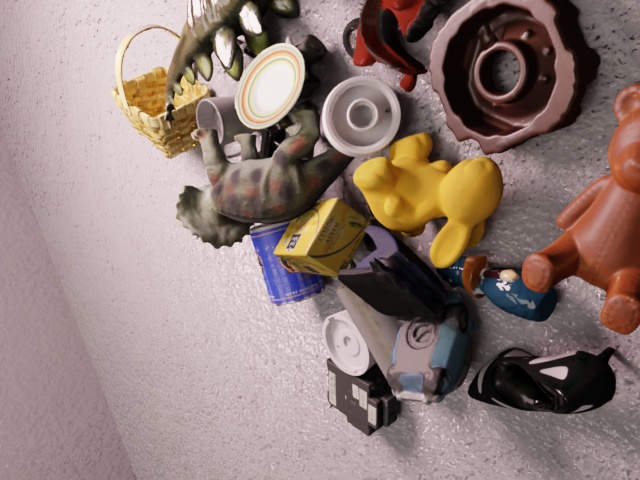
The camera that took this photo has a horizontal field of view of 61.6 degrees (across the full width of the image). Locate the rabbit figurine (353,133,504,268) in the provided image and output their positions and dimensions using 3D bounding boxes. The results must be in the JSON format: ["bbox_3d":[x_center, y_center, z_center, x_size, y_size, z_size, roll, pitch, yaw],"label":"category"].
[{"bbox_3d":[0.146,-0.049,0.662,0.173,0.122,0.162,-2,110,49],"label":"rabbit figurine"}]

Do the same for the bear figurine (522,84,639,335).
[{"bbox_3d":[0.289,-0.033,0.499,0.120,0.132,0.195,32,135,31],"label":"bear figurine"}]

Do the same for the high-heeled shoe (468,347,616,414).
[{"bbox_3d":[0.240,0.183,0.638,0.248,0.145,0.086,-43,72,48],"label":"high-heeled shoe"}]

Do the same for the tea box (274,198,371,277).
[{"bbox_3d":[-0.002,-0.002,0.824,0.068,0.098,0.170,33,167,-18],"label":"tea box"}]

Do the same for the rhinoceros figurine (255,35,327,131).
[{"bbox_3d":[-0.052,-0.246,0.847,0.190,0.073,0.112,-26,77,53],"label":"rhinoceros figurine"}]

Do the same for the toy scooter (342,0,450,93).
[{"bbox_3d":[0.100,-0.260,0.644,0.135,0.075,0.183,64,144,22],"label":"toy scooter"}]

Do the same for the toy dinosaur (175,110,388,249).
[{"bbox_3d":[-0.078,-0.086,0.832,0.405,0.131,0.192,-3,91,34],"label":"toy dinosaur"}]

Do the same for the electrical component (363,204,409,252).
[{"bbox_3d":[0.094,-0.009,0.804,0.078,0.045,0.102,151,100,-80],"label":"electrical component"}]

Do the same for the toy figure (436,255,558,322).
[{"bbox_3d":[0.217,0.055,0.678,0.155,0.058,0.064,26,120,46],"label":"toy figure"}]

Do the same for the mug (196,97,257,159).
[{"bbox_3d":[-0.147,-0.202,0.942,0.081,0.107,0.109,12,120,48],"label":"mug"}]

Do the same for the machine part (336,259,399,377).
[{"bbox_3d":[0.098,0.130,0.825,0.243,0.079,0.079,59,141,6],"label":"machine part"}]

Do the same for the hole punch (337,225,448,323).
[{"bbox_3d":[0.105,0.042,0.713,0.142,0.092,0.116,44,157,-24],"label":"hole punch"}]

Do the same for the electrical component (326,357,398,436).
[{"bbox_3d":[0.075,0.270,0.941,0.134,0.058,0.114,23,125,42],"label":"electrical component"}]

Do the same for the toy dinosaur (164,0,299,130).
[{"bbox_3d":[-0.158,-0.365,0.856,0.471,0.105,0.198,-35,82,41],"label":"toy dinosaur"}]

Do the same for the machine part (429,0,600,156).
[{"bbox_3d":[0.204,-0.183,0.583,0.180,0.056,0.179,25,124,42],"label":"machine part"}]

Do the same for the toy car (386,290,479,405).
[{"bbox_3d":[0.164,0.155,0.742,0.102,0.161,0.109,35,149,-33],"label":"toy car"}]

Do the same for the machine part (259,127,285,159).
[{"bbox_3d":[-0.061,-0.140,0.927,0.139,0.039,0.084,44,129,29],"label":"machine part"}]
